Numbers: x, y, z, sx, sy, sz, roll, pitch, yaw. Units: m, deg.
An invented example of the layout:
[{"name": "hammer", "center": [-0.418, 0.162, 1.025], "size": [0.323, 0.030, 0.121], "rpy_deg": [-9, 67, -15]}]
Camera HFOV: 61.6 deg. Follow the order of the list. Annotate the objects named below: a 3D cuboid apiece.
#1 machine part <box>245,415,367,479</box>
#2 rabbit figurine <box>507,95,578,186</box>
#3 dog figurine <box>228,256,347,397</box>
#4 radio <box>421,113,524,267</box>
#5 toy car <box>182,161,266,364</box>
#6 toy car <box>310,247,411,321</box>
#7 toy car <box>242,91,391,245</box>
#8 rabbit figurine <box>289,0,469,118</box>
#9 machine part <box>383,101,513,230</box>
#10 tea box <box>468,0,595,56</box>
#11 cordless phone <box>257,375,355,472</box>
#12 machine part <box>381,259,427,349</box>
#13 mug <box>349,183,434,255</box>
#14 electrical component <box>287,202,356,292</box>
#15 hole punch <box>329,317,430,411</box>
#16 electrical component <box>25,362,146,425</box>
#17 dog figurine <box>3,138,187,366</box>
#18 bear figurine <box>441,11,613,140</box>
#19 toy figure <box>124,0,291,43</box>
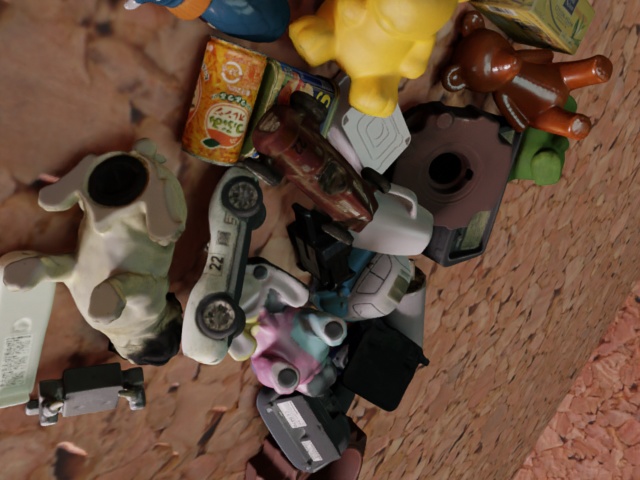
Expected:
[{"name": "machine part", "center": [-0.021, 0.388, 0.884], "size": [0.201, 0.087, 0.200], "rpy_deg": [-18, 127, -40]}, {"name": "rabbit figurine", "center": [0.351, -0.191, 0.865], "size": [0.159, 0.121, 0.170], "rpy_deg": [-32, 120, -33]}, {"name": "dog figurine", "center": [-0.054, 0.118, 0.662], "size": [0.108, 0.191, 0.219], "rpy_deg": [-49, 175, -15]}, {"name": "radio", "center": [0.225, -0.077, 0.837], "size": [0.131, 0.073, 0.229], "rpy_deg": [-16, 125, -40]}, {"name": "toy car", "center": [-0.092, 0.020, 0.530], "size": [0.073, 0.056, 0.201], "rpy_deg": [102, -2, -78]}, {"name": "toy car", "center": [0.072, 0.052, 0.742], "size": [0.161, 0.103, 0.109], "rpy_deg": [-52, 142, -3]}, {"name": "toy car", "center": [0.008, -0.062, 0.543], "size": [0.089, 0.053, 0.202], "rpy_deg": [-55, 136, -4]}, {"name": "rabbit figurine", "center": [0.072, -0.192, 0.455], "size": [0.162, 0.173, 0.122], "rpy_deg": [-41, 99, -3]}, {"name": "machine part", "center": [0.167, -0.095, 0.716], "size": [0.179, 0.056, 0.179], "rpy_deg": [-4, 120, -7]}, {"name": "tea box", "center": [0.289, -0.315, 0.724], "size": [0.169, 0.098, 0.068], "rpy_deg": [3, 113, -49]}, {"name": "cordless phone", "center": [-0.001, 0.237, 0.815], "size": [0.146, 0.089, 0.184], "rpy_deg": [59, 29, -7]}, {"name": "machine part", "center": [0.131, 0.123, 0.872], "size": [0.079, 0.079, 0.242], "rpy_deg": [-31, 136, -29]}, {"name": "mug", "center": [0.090, -0.029, 0.673], "size": [0.109, 0.107, 0.081], "rpy_deg": [114, -10, -48]}, {"name": "electrical component", "center": [-0.001, -0.002, 0.652], "size": [0.048, 0.075, 0.119], "rpy_deg": [-34, 133, -25]}, {"name": "hole punch", "center": [0.082, 0.183, 0.828], "size": [0.142, 0.092, 0.116], "rpy_deg": [35, 80, -14]}, {"name": "electrical component", "center": [-0.222, 0.150, 0.516], "size": [0.102, 0.045, 0.078], "rpy_deg": [3, 140, -35]}, {"name": "dog figurine", "center": [-0.163, 0.021, 0.496], "size": [0.172, 0.121, 0.190], "rpy_deg": [-58, 165, -16]}, {"name": "bear figurine", "center": [0.271, -0.221, 0.718], "size": [0.195, 0.132, 0.120], "rpy_deg": [19, 93, -34]}, {"name": "toy figure", "center": [-0.092, -0.198, 0.432], "size": [0.154, 0.058, 0.064], "rpy_deg": [-1, 139, -49]}]
